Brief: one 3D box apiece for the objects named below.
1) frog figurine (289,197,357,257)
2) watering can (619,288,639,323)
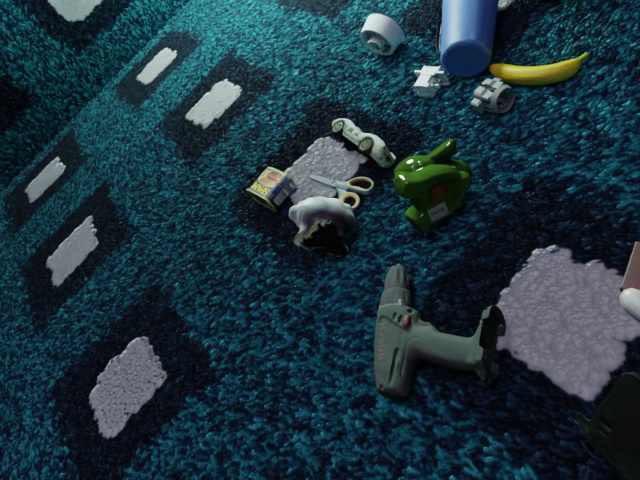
[{"bbox_3d":[0.003,-0.054,1.077,0.137,0.120,0.163,-3,39,-5],"label":"frog figurine"},{"bbox_3d":[0.445,0.191,0.477,0.102,0.222,0.355,-49,40,22],"label":"watering can"}]
